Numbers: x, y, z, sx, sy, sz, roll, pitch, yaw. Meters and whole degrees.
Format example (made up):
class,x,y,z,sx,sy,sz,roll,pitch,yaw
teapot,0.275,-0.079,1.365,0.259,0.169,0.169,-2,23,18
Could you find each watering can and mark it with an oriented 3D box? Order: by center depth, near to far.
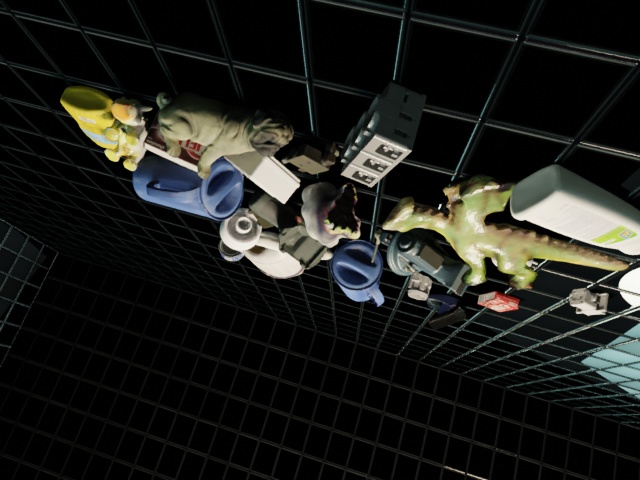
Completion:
class,x,y,z,sx,sy,sz,roll,pitch,yaw
watering can,-0.103,0.046,1.492,0.348,0.105,0.221,11,162,22

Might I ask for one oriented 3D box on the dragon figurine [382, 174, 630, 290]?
class,x,y,z,sx,sy,sz,roll,pitch,yaw
dragon figurine,0.315,-0.023,0.904,0.410,0.125,0.238,0,147,25

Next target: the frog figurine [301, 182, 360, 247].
class,x,y,z,sx,sy,sz,roll,pitch,yaw
frog figurine,0.003,-0.054,1.078,0.159,0.124,0.136,5,126,58
